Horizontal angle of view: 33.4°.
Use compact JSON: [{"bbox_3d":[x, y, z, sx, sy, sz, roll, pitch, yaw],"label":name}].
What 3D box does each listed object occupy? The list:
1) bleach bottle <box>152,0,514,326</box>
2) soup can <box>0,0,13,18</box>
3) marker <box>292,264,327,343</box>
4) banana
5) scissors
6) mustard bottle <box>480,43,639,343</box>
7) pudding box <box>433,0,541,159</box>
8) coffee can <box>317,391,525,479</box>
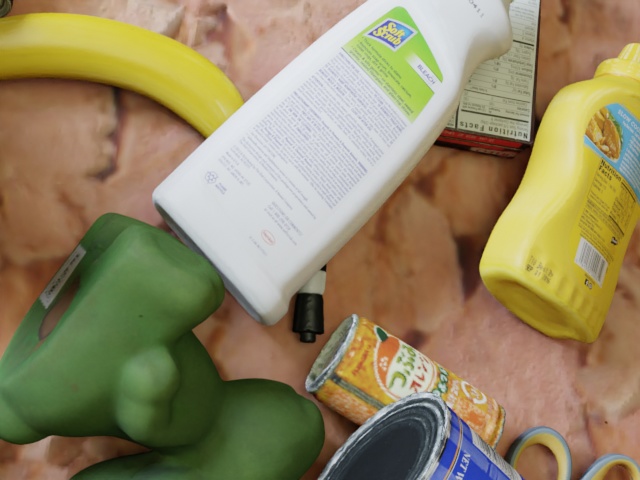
[{"bbox_3d":[0.029,-0.071,0.604,0.250,0.068,0.102,-42,93,-10],"label":"bleach bottle"},{"bbox_3d":[-0.205,-0.179,0.591,0.068,0.069,0.102,-1,80,-15],"label":"soup can"},{"bbox_3d":[-0.004,0.001,0.634,0.020,0.020,0.121,6,78,-14],"label":"marker"},{"bbox_3d":[-0.120,-0.093,0.613,0.197,0.037,0.069,20,74,-10],"label":"banana"},{"bbox_3d":[0.114,0.196,0.630,0.096,0.016,0.201,43,75,1],"label":"scissors"},{"bbox_3d":[0.167,-0.040,0.661,0.096,0.058,0.191,38,69,-35],"label":"mustard bottle"},{"bbox_3d":[0.091,-0.114,0.673,0.090,0.039,0.113,9,79,-13],"label":"pudding box"},{"bbox_3d":[0.074,0.163,0.554,0.140,0.103,0.102,44,72,-14],"label":"coffee can"}]
